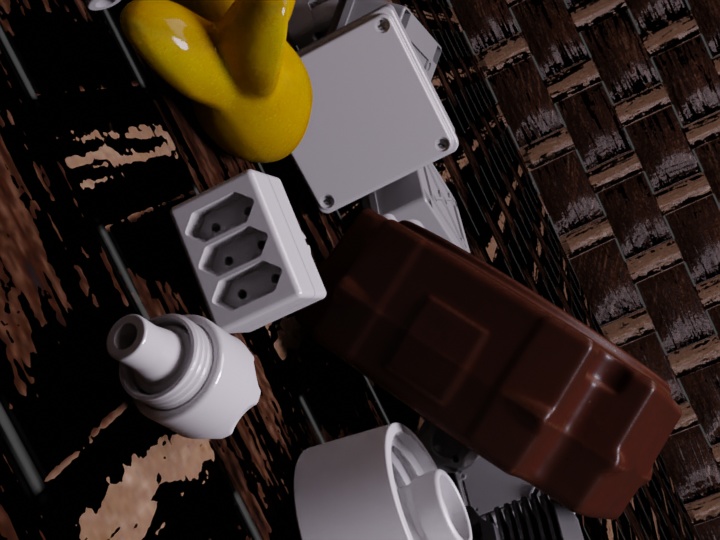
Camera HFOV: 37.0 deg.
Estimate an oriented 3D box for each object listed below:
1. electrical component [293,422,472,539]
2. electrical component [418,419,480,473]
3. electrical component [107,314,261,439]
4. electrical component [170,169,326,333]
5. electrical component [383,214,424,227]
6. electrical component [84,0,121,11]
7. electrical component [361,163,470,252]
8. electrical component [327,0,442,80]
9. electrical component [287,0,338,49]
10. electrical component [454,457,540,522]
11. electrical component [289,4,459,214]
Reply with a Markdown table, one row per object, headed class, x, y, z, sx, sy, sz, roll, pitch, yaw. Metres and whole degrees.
| class | x | y | z | sx | sy | sz | roll | pitch | yaw |
| --- | --- | --- | --- | --- | --- | --- | --- | --- | --- |
| electrical component | 0.020 | 0.128 | 0.531 | 0.108 | 0.060 | 0.108 | 58 | 16 | -27 |
| electrical component | 0.066 | 0.116 | 0.747 | 0.043 | 0.043 | 0.062 | 68 | 13 | 9 |
| electrical component | -0.069 | 0.036 | 0.402 | 0.062 | 0.043 | 0.043 | 43 | 26 | -52 |
| electrical component | -0.048 | -0.007 | 0.537 | 0.065 | 0.047 | 0.077 | 67 | 15 | 8 |
| electrical component | 0.034 | 0.005 | 0.789 | 0.078 | 0.058 | 0.057 | 52 | 17 | -42 |
| electrical component | -0.129 | -0.152 | 0.496 | 0.062 | 0.043 | 0.043 | 68 | 14 | 2 |
| electrical component | 0.047 | -0.050 | 0.924 | 0.108 | 0.056 | 0.108 | 53 | 19 | -40 |
| electrical component | 0.010 | -0.146 | 0.844 | 0.108 | 0.056 | 0.109 | -70 | 160 | 0 |
| electrical component | -0.020 | -0.210 | 0.937 | 0.150 | 0.062 | 0.089 | 38 | 30 | -60 |
| electrical component | 0.110 | 0.159 | 0.794 | 0.061 | 0.062 | 0.096 | 49 | 21 | -47 |
| electrical component | -0.002 | -0.113 | 0.750 | 0.108 | 0.109 | 0.056 | 61 | 12 | -15 |
